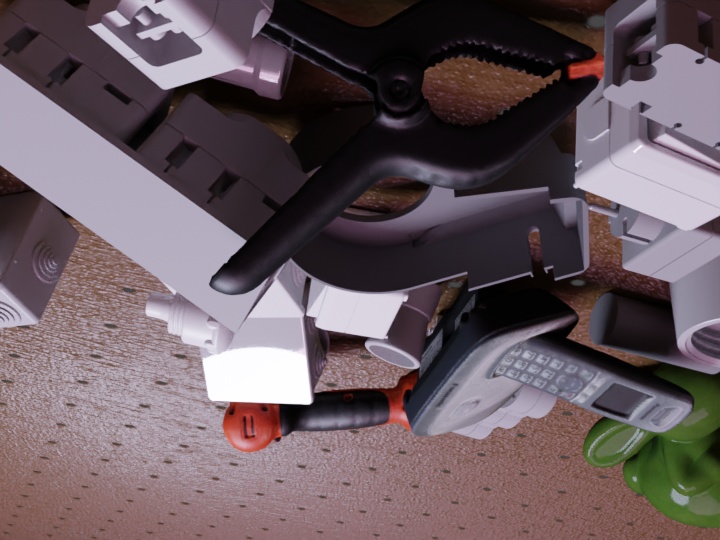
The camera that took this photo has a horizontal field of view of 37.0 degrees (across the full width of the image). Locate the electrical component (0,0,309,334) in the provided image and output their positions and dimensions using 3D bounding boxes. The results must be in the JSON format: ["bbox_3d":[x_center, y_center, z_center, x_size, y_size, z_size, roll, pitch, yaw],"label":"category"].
[{"bbox_3d":[-0.116,-0.059,0.583,0.186,0.060,0.105,36,151,-1],"label":"electrical component"}]

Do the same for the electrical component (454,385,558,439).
[{"bbox_3d":[0.107,0.108,0.956,0.074,0.052,0.138,19,152,-23],"label":"electrical component"}]

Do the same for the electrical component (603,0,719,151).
[{"bbox_3d":[0.163,-0.100,0.503,0.089,0.055,0.050,19,152,-22],"label":"electrical component"}]

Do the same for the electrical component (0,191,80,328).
[{"bbox_3d":[-0.257,-0.004,0.764,0.100,0.099,0.048,-7,139,26],"label":"electrical component"}]

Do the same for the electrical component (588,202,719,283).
[{"bbox_3d":[0.177,-0.033,0.650,0.077,0.047,0.065,15,154,-16],"label":"electrical component"}]

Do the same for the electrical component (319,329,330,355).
[{"bbox_3d":[-0.080,0.061,0.917,0.079,0.043,0.077,25,149,-32],"label":"electrical component"}]

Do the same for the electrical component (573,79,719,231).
[{"bbox_3d":[0.168,-0.067,0.565,0.096,0.061,0.061,18,153,-22],"label":"electrical component"}]

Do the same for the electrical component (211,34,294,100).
[{"bbox_3d":[-0.059,-0.112,0.555,0.046,0.040,0.040,14,154,-1],"label":"electrical component"}]

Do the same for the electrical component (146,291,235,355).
[{"bbox_3d":[-0.116,0.030,0.745,0.062,0.048,0.048,13,155,4],"label":"electrical component"}]

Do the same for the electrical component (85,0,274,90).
[{"bbox_3d":[-0.073,-0.129,0.463,0.050,0.089,0.056,-9,150,31],"label":"electrical component"}]

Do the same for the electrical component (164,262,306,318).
[{"bbox_3d":[-0.091,-0.005,0.775,0.100,0.048,0.099,-1,153,16],"label":"electrical component"}]

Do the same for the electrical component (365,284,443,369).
[{"bbox_3d":[0.036,0.036,0.808,0.044,0.065,0.044,21,162,7],"label":"electrical component"}]

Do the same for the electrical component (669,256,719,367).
[{"bbox_3d":[0.273,0.036,0.752,0.108,0.060,0.108,5,154,3],"label":"electrical component"}]

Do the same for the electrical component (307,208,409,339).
[{"bbox_3d":[0.000,0.000,0.747,0.061,0.061,0.096,10,154,-5],"label":"electrical component"}]

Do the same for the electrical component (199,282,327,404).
[{"bbox_3d":[-0.078,0.056,0.855,0.100,0.048,0.099,0,114,13],"label":"electrical component"}]

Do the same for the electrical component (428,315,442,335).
[{"bbox_3d":[0.088,0.059,0.875,0.065,0.044,0.044,13,155,1],"label":"electrical component"}]
